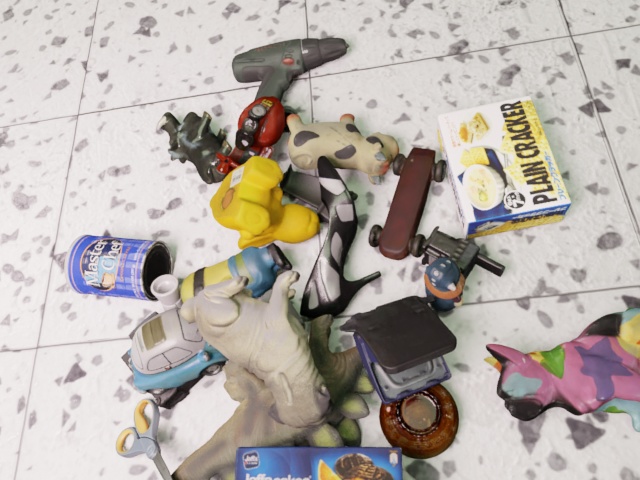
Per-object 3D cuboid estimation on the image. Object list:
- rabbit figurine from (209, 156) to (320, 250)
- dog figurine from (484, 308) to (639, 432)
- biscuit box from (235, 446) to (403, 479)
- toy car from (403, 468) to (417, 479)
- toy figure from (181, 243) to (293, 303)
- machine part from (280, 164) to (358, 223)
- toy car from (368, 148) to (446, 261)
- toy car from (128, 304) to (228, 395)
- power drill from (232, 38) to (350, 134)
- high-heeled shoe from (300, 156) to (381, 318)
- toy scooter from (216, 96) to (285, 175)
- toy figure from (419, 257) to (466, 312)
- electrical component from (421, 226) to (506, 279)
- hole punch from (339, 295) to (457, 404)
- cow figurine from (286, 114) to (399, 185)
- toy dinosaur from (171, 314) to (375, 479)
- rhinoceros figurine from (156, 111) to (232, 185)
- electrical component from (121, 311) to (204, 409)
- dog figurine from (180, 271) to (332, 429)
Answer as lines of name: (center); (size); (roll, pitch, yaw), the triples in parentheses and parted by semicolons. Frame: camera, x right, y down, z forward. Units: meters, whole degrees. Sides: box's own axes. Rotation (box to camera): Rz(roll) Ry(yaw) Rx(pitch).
rabbit figurine: (-0.086, -0.034, 0.879); (0.162, 0.173, 0.122); (-30, 51, 47)
dog figurine: (0.338, 0.161, 0.724); (0.219, 0.108, 0.191); (13, 69, 19)
biscuit box: (-0.001, 0.285, 0.655); (0.203, 0.059, 0.063); (-1, 64, 2)
toy car: (0.147, 0.368, 0.677); (0.056, 0.073, 0.202); (-42, 65, -9)
toy figure: (-0.138, 0.064, 0.872); (0.180, 0.082, 0.089); (-32, 44, 3)
machine part: (-0.010, -0.080, 0.939); (0.139, 0.039, 0.084); (29, 79, 20)
toy car: (0.148, -0.060, 0.891); (0.089, 0.053, 0.202); (10, 71, 26)
toy car: (-0.209, 0.145, 0.765); (0.162, 0.102, 0.109); (-23, 53, -1)
power drill: (-0.062, -0.301, 1.030); (0.232, 0.086, 0.207); (-1, 69, 11)
high-heeled shoe: (-0.002, -0.003, 0.859); (0.145, 0.086, 0.248); (-22, 78, -1)
toy scooter: (-0.124, -0.160, 0.910); (0.075, 0.135, 0.183); (29, 104, 8)
toy figure: (0.176, 0.061, 0.772); (0.064, 0.154, 0.058); (8, 69, 15)
electrical component: (0.217, 0.034, 0.824); (0.119, 0.074, 0.048); (33, 75, 19)
hole punch: (0.112, 0.146, 0.727); (0.142, 0.092, 0.116); (-19, 40, -11)
cow figurine: (0.042, -0.156, 0.927); (0.195, 0.085, 0.127); (-1, 48, -8)
toy dinosaur: (-0.066, 0.255, 0.753); (0.471, 0.105, 0.199); (-30, 64, -5)
rhinoceros figurine: (-0.230, -0.178, 1.011); (0.112, 0.073, 0.190); (-44, 67, 1)
electrical component: (-0.240, 0.179, 0.848); (0.115, 0.058, 0.134); (-44, 66, -13)
dog figurine: (-0.082, 0.151, 0.687); (0.172, 0.121, 0.190); (-11, 68, 0)
